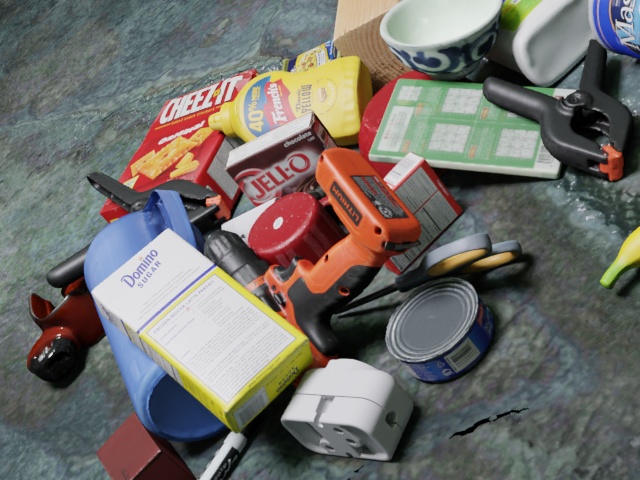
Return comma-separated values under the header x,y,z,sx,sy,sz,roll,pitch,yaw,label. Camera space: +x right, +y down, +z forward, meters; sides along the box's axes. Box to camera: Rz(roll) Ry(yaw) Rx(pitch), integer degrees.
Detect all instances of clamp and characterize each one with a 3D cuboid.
x,y,z,sx,sy,sz,roll,pitch,yaw,label
0.216,-0.113,0.951,0.120,0.039,0.171,-19,41,10,clamp
-0.197,-0.031,1.187,0.210,0.036,0.164,-13,47,18,clamp

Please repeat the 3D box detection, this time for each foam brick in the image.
x,y,z,sx,sy,sz,roll,pitch,yaw,label
-0.158,0.204,0.964,0.053,0.051,0.078,-46,32,-6,foam brick

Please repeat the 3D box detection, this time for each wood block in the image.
x,y,z,sx,sy,sz,roll,pitch,yaw,label
0.082,-0.279,1.269,0.091,0.090,0.206,-24,36,26,wood block

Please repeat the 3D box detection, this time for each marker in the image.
x,y,z,sx,sy,sz,roll,pitch,yaw,label
-0.088,0.197,0.930,0.020,0.020,0.121,7,55,50,marker

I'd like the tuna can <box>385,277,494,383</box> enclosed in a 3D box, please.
x,y,z,sx,sy,sz,roll,pitch,yaw,label
0.099,0.074,0.873,0.086,0.033,0.086,-27,34,20,tuna can

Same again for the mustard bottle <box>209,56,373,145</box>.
x,y,z,sx,sy,sz,roll,pitch,yaw,label
-0.038,-0.146,1.208,0.192,0.058,0.096,-7,74,22,mustard bottle

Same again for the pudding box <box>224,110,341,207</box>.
x,y,z,sx,sy,sz,roll,pitch,yaw,label
-0.031,-0.075,1.136,0.114,0.090,0.039,-25,34,22,pudding box

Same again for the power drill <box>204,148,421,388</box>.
x,y,z,sx,sy,sz,roll,pitch,yaw,label
-0.011,0.013,0.921,0.184,0.057,0.188,50,123,24,power drill

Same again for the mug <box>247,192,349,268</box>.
x,y,z,sx,sy,sz,roll,pitch,yaw,label
-0.007,0.001,1.026,0.117,0.081,0.093,-39,32,2,mug

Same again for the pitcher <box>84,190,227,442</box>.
x,y,z,sx,sy,sz,roll,pitch,yaw,label
-0.145,0.072,1.031,0.145,0.149,0.243,-36,35,2,pitcher

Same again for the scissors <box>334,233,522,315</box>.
x,y,z,sx,sy,sz,roll,pitch,yaw,label
0.096,0.033,0.927,0.202,0.096,0.016,-36,61,57,scissors

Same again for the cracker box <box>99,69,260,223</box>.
x,y,z,sx,sy,sz,roll,pitch,yaw,label
-0.157,-0.103,1.319,0.164,0.072,0.213,-13,41,36,cracker box

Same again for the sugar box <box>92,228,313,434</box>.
x,y,z,sx,sy,sz,roll,pitch,yaw,label
-0.100,0.073,0.899,0.093,0.048,0.176,-41,57,-21,sugar box

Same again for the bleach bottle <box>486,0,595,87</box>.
x,y,z,sx,sy,sz,roll,pitch,yaw,label
0.187,-0.235,1.133,0.102,0.068,0.251,-43,30,-5,bleach bottle

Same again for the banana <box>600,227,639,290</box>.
x,y,z,sx,sy,sz,roll,pitch,yaw,label
0.299,-0.002,0.761,0.198,0.037,0.069,-10,61,41,banana

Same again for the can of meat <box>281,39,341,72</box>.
x,y,z,sx,sy,sz,roll,pitch,yaw,label
0.002,-0.191,1.275,0.084,0.057,0.102,-22,37,23,can of meat

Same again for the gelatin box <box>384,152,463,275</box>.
x,y,z,sx,sy,sz,roll,pitch,yaw,label
0.077,-0.024,0.979,0.089,0.073,0.030,-44,31,-5,gelatin box

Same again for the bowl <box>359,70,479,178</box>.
x,y,z,sx,sy,sz,roll,pitch,yaw,label
0.097,-0.126,1.098,0.162,0.055,0.162,-27,34,20,bowl

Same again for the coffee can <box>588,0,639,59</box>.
x,y,z,sx,sy,sz,roll,pitch,yaw,label
0.314,-0.196,0.913,0.103,0.102,0.140,-43,32,-4,coffee can
